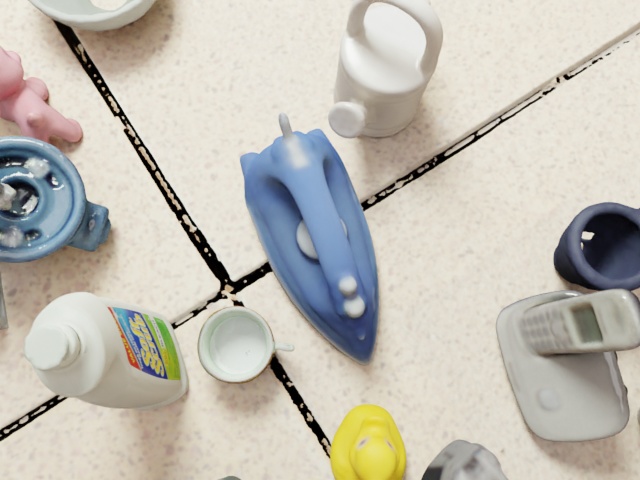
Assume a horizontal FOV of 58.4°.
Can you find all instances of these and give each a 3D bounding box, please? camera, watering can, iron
[{"bbox_3d":[0.146,0.287,0.537,0.137,0.101,0.143,-40,83,-9],"label":"camera"},{"bbox_3d":[0.067,-0.179,0.580,0.101,0.194,0.173,8,78,0],"label":"watering can"},{"bbox_3d":[0.005,0.002,0.568,0.118,0.141,0.258,-22,80,-6],"label":"iron"}]

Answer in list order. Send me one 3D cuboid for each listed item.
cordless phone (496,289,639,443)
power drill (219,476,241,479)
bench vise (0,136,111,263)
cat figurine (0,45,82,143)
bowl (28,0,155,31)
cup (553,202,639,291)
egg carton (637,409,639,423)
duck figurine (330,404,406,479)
[{"bbox_3d":[0.246,0.116,0.533,0.094,0.185,0.147,-16,79,-5],"label":"cordless phone"},{"bbox_3d":[-0.104,0.265,0.476,0.230,0.208,0.075,-25,80,-7],"label":"power drill"},{"bbox_3d":[-0.323,-0.041,0.523,0.207,0.219,0.121,-3,78,-3],"label":"bench vise"},{"bbox_3d":[-0.326,-0.157,0.598,0.067,0.118,0.128,-43,83,-9],"label":"cat figurine"},{"bbox_3d":[-0.251,-0.304,0.653,0.167,0.075,0.167,1,78,-2],"label":"bowl"},{"bbox_3d":[0.296,0.006,0.603,0.118,0.095,0.091,-41,83,-9],"label":"cup"},{"bbox_3d":[0.395,0.149,0.591,0.107,0.069,0.150,23,79,3],"label":"egg carton"},{"bbox_3d":[0.050,0.216,0.555,0.077,0.086,0.104,5,78,-1],"label":"duck figurine"}]
